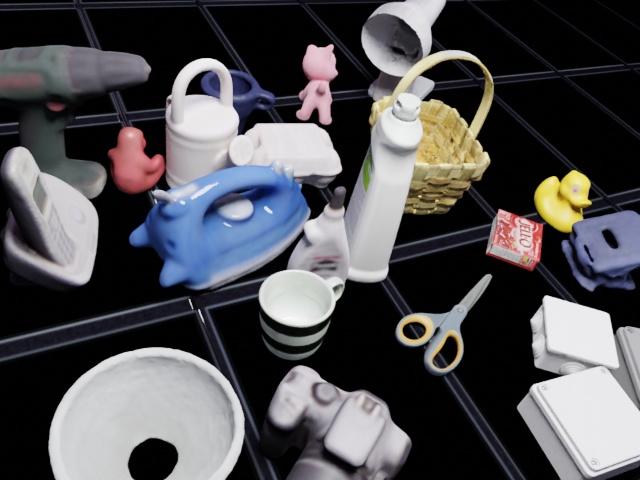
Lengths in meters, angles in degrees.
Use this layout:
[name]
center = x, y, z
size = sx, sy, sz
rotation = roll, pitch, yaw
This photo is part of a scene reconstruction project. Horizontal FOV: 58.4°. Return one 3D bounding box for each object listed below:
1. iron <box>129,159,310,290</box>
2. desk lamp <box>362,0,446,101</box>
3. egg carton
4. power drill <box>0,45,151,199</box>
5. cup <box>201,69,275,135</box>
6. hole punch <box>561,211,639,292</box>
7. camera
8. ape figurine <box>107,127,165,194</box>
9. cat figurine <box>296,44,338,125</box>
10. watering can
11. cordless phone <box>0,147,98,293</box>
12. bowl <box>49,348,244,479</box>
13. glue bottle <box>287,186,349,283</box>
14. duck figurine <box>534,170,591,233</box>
[iron]
center = -0.105, -0.043, 0.731
size = 0.259, 0.141, 0.118
rotation = -25, 56, -33
[desk lamp]
center = 0.156, -0.351, 1.054
size = 0.117, 0.213, 0.204
rotation = 28, 46, 14
[egg carton]
center = -0.046, -0.129, 0.883
size = 0.150, 0.069, 0.107
rotation = -5, 47, -19
[power drill]
center = -0.332, -0.154, 0.735
size = 0.230, 0.208, 0.075
rotation = 4, 45, -11
[cup]
center = -0.134, -0.211, 0.924
size = 0.118, 0.095, 0.091
rotation = 12, 44, -3
[hole punch]
center = 0.430, 0.013, 0.851
size = 0.101, 0.091, 0.108
rotation = 5, 45, -10
[camera]
center = 0.000, 0.206, 0.540
size = 0.143, 0.101, 0.137
rotation = 28, 46, 13
[ape figurine]
center = -0.260, -0.117, 0.800
size = 0.077, 0.092, 0.076
rotation = 20, 44, 6
[cat figurine]
center = -0.001, -0.289, 1.020
size = 0.067, 0.118, 0.127
rotation = 6, 45, -8
[watering can]
center = -0.156, -0.155, 0.792
size = 0.172, 0.194, 0.101
rotation = 25, 45, 11
[cordless phone]
center = -0.310, -0.044, 0.648
size = 0.094, 0.185, 0.147
rotation = -2, 46, -16
[bowl]
center = -0.158, 0.189, 0.534
size = 0.167, 0.075, 0.167
rotation = 8, 45, -7
[glue bottle]
center = 0.006, 0.002, 0.692
size = 0.078, 0.173, 0.037
rotation = -6, 48, -20
[duck figurine]
center = 0.403, -0.075, 0.935
size = 0.078, 0.086, 0.104
rotation = -1, 46, -16
